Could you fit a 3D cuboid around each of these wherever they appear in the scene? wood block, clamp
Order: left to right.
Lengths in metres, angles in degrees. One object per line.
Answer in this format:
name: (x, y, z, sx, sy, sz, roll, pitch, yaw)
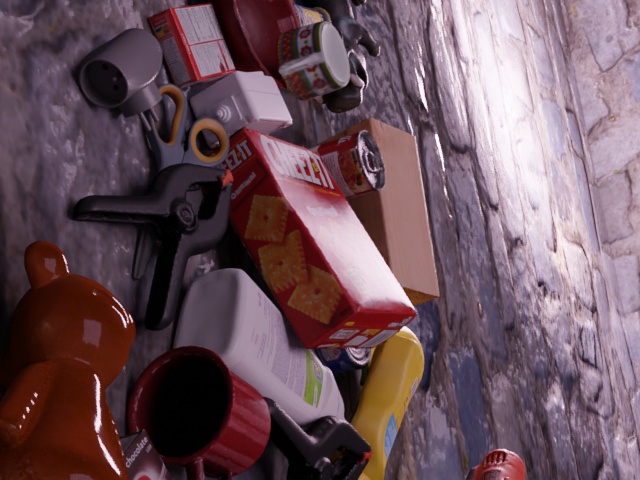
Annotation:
clamp: (-0.120, -0.004, 0.884, 0.171, 0.039, 0.120, -34, 107, -49)
clamp: (-0.013, 0.221, 0.960, 0.209, 0.036, 0.164, 12, 87, -61)
wood block: (0.066, -0.025, 1.254, 0.090, 0.090, 0.206, 15, 61, -45)

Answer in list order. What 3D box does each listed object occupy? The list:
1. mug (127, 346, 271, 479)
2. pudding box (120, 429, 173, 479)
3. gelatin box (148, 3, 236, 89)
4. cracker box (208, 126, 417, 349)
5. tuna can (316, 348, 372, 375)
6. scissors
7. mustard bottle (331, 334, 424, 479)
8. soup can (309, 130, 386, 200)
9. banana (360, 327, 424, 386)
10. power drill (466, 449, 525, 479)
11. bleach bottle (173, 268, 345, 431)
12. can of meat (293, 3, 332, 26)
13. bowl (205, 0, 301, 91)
mug: (-0.088, 0.149, 0.830, 0.081, 0.093, 0.117, 45, 28, -56)
pudding box: (-0.140, 0.203, 0.747, 0.090, 0.039, 0.113, 65, 25, -19)
gelatin box: (-0.123, -0.189, 1.040, 0.073, 0.030, 0.089, 69, 25, -7)
cracker box: (-0.007, 0.001, 1.043, 0.214, 0.072, 0.164, 59, 19, 18)
tuna can: (0.024, 0.103, 1.173, 0.086, 0.034, 0.086, 44, 38, -49)
scissors: (-0.121, -0.047, 0.943, 0.096, 0.016, 0.202, 17, 57, -35)
mustard bottle: (0.056, 0.198, 1.121, 0.096, 0.058, 0.191, 94, 17, -50)
soup can: (0.012, -0.073, 1.171, 0.068, 0.102, 0.068, 44, 38, -49)
banana: (0.081, 0.130, 1.284, 0.197, 0.037, 0.069, -2, 95, -64)
power drill: (0.110, 0.286, 1.056, 0.057, 0.188, 0.184, 68, 23, -16)
bleach bottle: (-0.039, 0.130, 0.985, 0.250, 0.068, 0.102, 52, 36, -46)
can of meat: (-0.021, -0.225, 1.250, 0.083, 0.058, 0.102, -9, 83, -64)
bowl: (-0.075, -0.229, 1.135, 0.162, 0.055, 0.162, 44, 38, -49)
